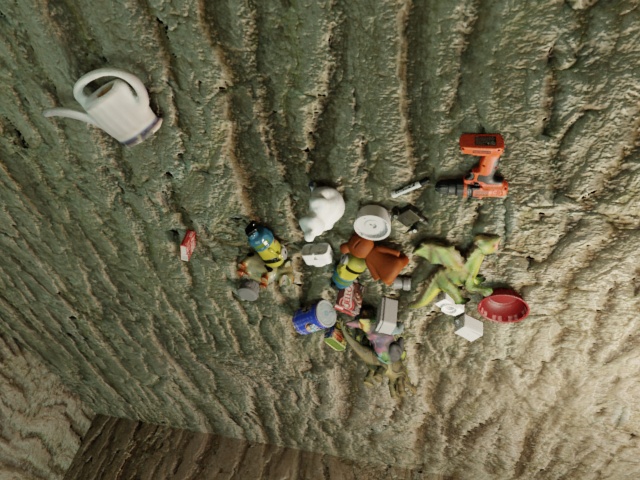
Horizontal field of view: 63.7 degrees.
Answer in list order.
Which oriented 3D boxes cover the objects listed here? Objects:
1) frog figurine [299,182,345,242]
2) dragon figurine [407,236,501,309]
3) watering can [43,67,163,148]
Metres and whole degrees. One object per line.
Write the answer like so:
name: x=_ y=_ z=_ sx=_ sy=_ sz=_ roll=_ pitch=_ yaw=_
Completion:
frog figurine: x=0.004 y=-0.074 z=1.477 sx=0.123 sy=0.163 sz=0.134 roll=6 pitch=139 yaw=10
dragon figurine: x=0.385 y=0.090 z=1.610 sx=0.405 sy=0.125 sz=0.240 roll=-26 pitch=111 yaw=35
watering can: x=-0.581 y=-0.345 z=1.404 sx=0.345 sy=0.106 sz=0.220 roll=-15 pitch=132 yaw=31
